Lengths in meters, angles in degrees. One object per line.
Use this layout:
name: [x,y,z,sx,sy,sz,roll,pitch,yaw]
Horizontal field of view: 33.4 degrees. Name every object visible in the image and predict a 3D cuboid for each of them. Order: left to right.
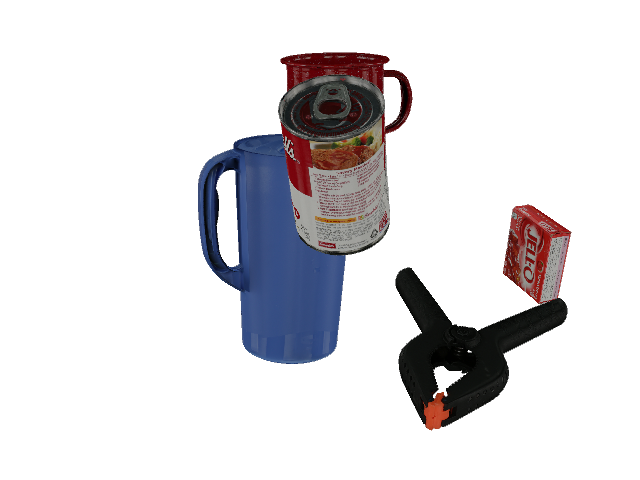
pitcher: [-0.041,0.008,1.173,0.149,0.243,0.144,8,16,21]
soup can: [0.012,-0.049,0.706,0.068,0.102,0.068,-4,43,3]
mug: [0.024,-0.117,0.918,0.117,0.081,0.093,-7,17,-20]
clamp: [0.116,0.091,0.953,0.165,0.036,0.209,14,33,21]
gelatin box: [0.240,0.014,1.196,0.030,0.089,0.073,-10,31,-24]
